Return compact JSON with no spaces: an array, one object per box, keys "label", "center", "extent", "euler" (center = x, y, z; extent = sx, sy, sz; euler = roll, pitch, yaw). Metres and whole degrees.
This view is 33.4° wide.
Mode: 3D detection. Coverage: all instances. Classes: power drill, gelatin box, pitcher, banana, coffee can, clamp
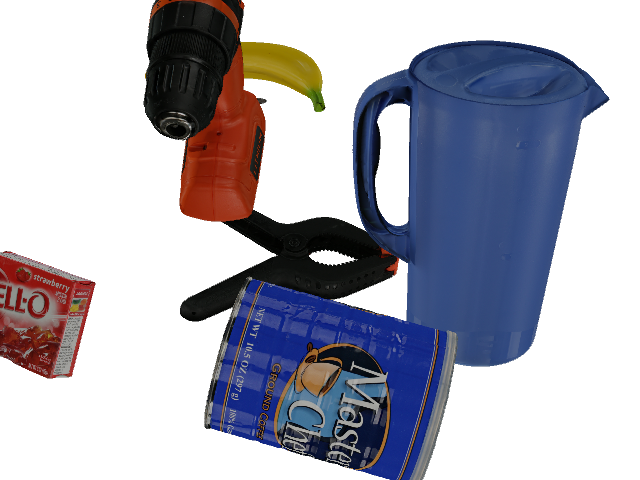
[{"label":"power drill","center":[-0.071,-0.095,0.683],"extent":[0.057,0.184,0.188],"euler":[5,-35,2]},{"label":"gelatin box","center":[-0.215,0.053,0.782],"extent":[0.089,0.073,0.030],"euler":[17,4,25]},{"label":"pitcher","center":[0.118,-0.026,0.838],"extent":[0.149,0.243,0.144],"euler":[25,37,34]},{"label":"banana","center":[-0.078,-0.172,1.070],"extent":[0.198,0.037,0.069],"euler":[10,44,20]},{"label":"coffee can","center":[0.007,0.090,0.687],"extent":[0.140,0.103,0.103],"euler":[15,1,3]},{"label":"clamp","center":[-0.031,0.021,1.006],"extent":[0.210,0.164,0.036],"euler":[8,-44,1]}]
